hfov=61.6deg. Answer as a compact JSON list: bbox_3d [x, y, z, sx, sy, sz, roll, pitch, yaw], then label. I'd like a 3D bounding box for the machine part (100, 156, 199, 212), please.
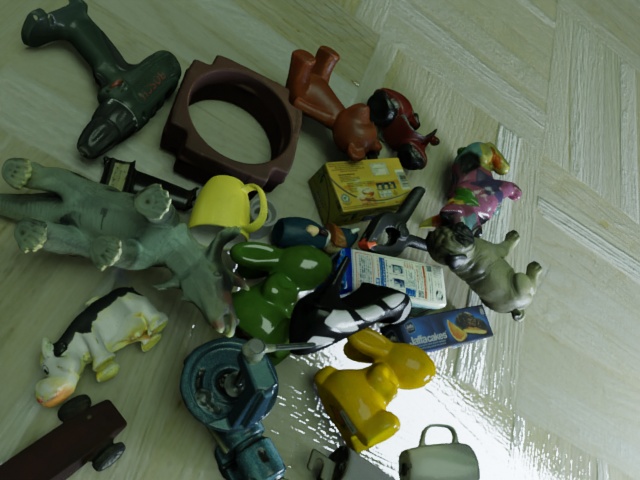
[{"bbox_3d":[-0.250,-0.075,0.785,0.139,0.039,0.084,12,54,-23],"label":"machine part"}]

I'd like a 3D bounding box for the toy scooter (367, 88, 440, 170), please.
[{"bbox_3d":[0.178,-0.225,1.077,0.135,0.075,0.184,-19,77,-42],"label":"toy scooter"}]

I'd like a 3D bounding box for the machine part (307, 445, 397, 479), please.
[{"bbox_3d":[0.082,0.363,0.748,0.243,0.079,0.079,37,55,-9],"label":"machine part"}]

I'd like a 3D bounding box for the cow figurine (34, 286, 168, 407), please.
[{"bbox_3d":[-0.280,0.121,0.654,0.098,0.068,0.167,45,49,13],"label":"cow figurine"}]

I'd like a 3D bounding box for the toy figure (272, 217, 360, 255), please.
[{"bbox_3d":[-0.003,-0.004,0.879,0.154,0.064,0.057,8,100,-31],"label":"toy figure"}]

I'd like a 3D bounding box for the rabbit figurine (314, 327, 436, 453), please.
[{"bbox_3d":[0.087,0.208,0.800,0.173,0.121,0.162,-26,60,-18],"label":"rabbit figurine"}]

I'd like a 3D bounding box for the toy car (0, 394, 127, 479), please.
[{"bbox_3d":[-0.310,0.254,0.587,0.089,0.053,0.202,42,50,18],"label":"toy car"}]

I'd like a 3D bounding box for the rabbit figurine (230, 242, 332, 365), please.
[{"bbox_3d":[-0.062,0.072,0.778,0.159,0.121,0.170,36,68,14],"label":"rabbit figurine"}]

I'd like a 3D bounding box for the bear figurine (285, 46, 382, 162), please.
[{"bbox_3d":[0.032,-0.235,0.944,0.196,0.131,0.120,39,39,19],"label":"bear figurine"}]

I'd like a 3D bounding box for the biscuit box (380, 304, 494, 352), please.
[{"bbox_3d":[0.202,0.158,0.922,0.202,0.059,0.063,-5,70,-31],"label":"biscuit box"}]

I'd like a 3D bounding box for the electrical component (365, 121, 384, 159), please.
[{"bbox_3d":[0.088,-0.177,1.020,0.078,0.045,0.102,-10,60,-1],"label":"electrical component"}]

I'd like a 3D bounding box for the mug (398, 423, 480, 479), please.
[{"bbox_3d":[0.175,0.335,0.814,0.107,0.081,0.109,9,68,-16],"label":"mug"}]

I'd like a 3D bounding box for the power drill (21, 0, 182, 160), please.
[{"bbox_3d":[-0.331,-0.248,0.792,0.207,0.086,0.232,41,53,-3],"label":"power drill"}]

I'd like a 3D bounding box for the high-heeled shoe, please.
[{"bbox_3d":[0.050,0.121,0.744,0.248,0.086,0.145,41,70,-47],"label":"high-heeled shoe"}]

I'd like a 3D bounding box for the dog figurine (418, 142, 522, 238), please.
[{"bbox_3d":[0.281,-0.089,1.056,0.219,0.108,0.191,-20,80,-32],"label":"dog figurine"}]

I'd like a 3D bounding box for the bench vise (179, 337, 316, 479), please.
[{"bbox_3d":[-0.091,0.199,0.637,0.129,0.240,0.224,-8,57,-28],"label":"bench vise"}]

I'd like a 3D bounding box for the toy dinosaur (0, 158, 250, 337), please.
[{"bbox_3d":[-0.262,-0.016,0.682,0.405,0.192,0.131,21,81,15],"label":"toy dinosaur"}]

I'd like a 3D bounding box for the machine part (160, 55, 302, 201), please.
[{"bbox_3d":[-0.140,-0.178,0.866,0.201,0.087,0.201,21,57,-21],"label":"machine part"}]

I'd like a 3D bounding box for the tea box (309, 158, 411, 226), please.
[{"bbox_3d":[0.076,-0.086,0.957,0.169,0.068,0.098,-8,71,-32],"label":"tea box"}]

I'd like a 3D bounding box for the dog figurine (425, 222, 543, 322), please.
[{"bbox_3d":[0.272,0.059,0.919,0.190,0.121,0.172,2,50,-39],"label":"dog figurine"}]
